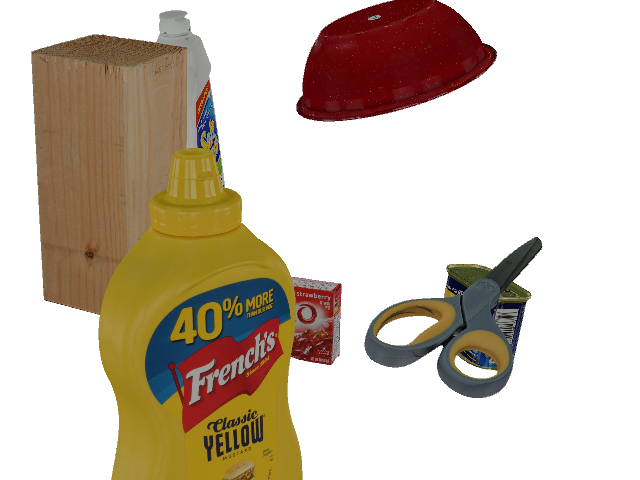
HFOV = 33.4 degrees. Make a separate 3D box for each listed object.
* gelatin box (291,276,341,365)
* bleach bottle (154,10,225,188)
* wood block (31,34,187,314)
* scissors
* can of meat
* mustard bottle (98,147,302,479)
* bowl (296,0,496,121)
[{"bbox_3d":[-0.026,0.073,0.998,0.089,0.073,0.030,7,17,17],"label":"gelatin box"},{"bbox_3d":[-0.142,-0.108,1.101,0.068,0.251,0.102,5,27,15],"label":"bleach bottle"},{"bbox_3d":[-0.167,-0.052,0.858,0.091,0.206,0.090,12,24,21],"label":"wood block"},{"bbox_3d":[0.114,0.046,0.678,0.201,0.016,0.096,-19,42,-39],"label":"scissors"},{"bbox_3d":[0.170,0.081,1.134,0.057,0.084,0.102,0,18,-27],"label":"can of meat"},{"bbox_3d":[-0.055,0.052,0.496,0.096,0.192,0.058,-14,22,-35],"label":"mustard bottle"},{"bbox_3d":[0.051,-0.148,0.826,0.162,0.055,0.162,-16,22,6],"label":"bowl"}]
